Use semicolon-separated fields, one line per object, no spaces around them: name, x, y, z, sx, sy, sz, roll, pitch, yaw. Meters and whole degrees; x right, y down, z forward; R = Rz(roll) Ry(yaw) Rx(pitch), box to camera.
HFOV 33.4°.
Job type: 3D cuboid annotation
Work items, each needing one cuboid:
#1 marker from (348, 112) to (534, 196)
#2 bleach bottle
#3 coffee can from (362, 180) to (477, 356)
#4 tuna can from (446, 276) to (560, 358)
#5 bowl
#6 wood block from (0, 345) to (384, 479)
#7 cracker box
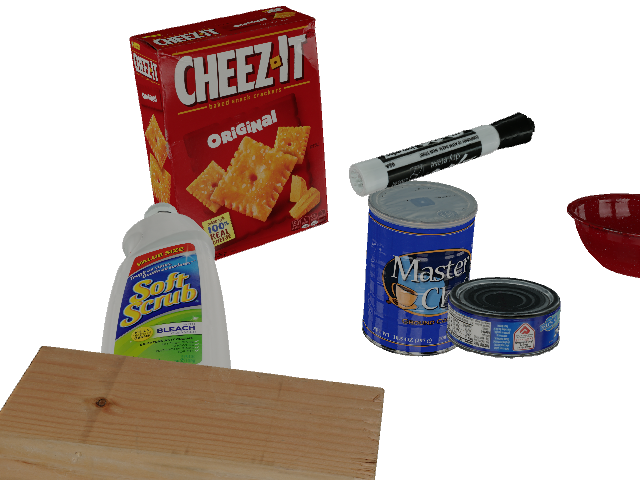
marker;0.073;-0.051;0.615;0.121;0.020;0.020;-19;7;-22
bleach bottle;-0.127;0.055;0.836;0.102;0.068;0.251;-10;38;-4
coffee can;0.094;0.025;1.029;0.103;0.140;0.103;1;25;-1
tuna can;0.139;0.057;0.812;0.086;0.034;0.086;-1;18;0
bowl;0.325;-0.002;1.061;0.162;0.055;0.162;1;17;0
wood block;-0.072;0.131;0.610;0.206;0.090;0.090;7;29;5
cracker box;-0.080;-0.098;1.009;0.164;0.214;0.072;-18;29;-27
